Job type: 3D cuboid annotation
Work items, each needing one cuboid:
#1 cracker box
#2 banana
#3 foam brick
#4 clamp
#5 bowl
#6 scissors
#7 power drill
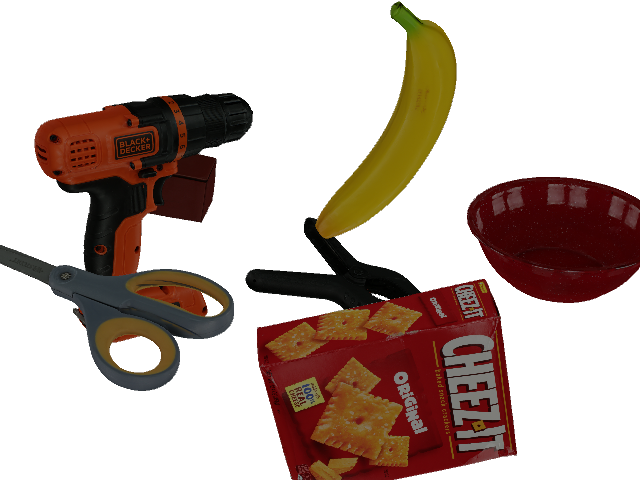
[{"bbox_3d":[0.063,0.139,0.974,0.213,0.164,0.072,-12,30,2],"label":"cracker box"},{"bbox_3d":[0.053,-0.080,0.763,0.069,0.198,0.037,8,36,-15],"label":"banana"},{"bbox_3d":[-0.150,-0.058,1.096,0.078,0.051,0.053,10,31,4],"label":"foam brick"},{"bbox_3d":[0.029,0.052,1.204,0.210,0.036,0.164,29,35,20],"label":"clamp"},{"bbox_3d":[0.202,0.005,0.899,0.162,0.055,0.162,0,30,0],"label":"bowl"},{"bbox_3d":[-0.153,0.040,0.640,0.202,0.016,0.096,8,44,10],"label":"scissors"},{"bbox_3d":[-0.134,-0.023,0.862,0.184,0.188,0.057,-14,24,-32],"label":"power drill"}]
